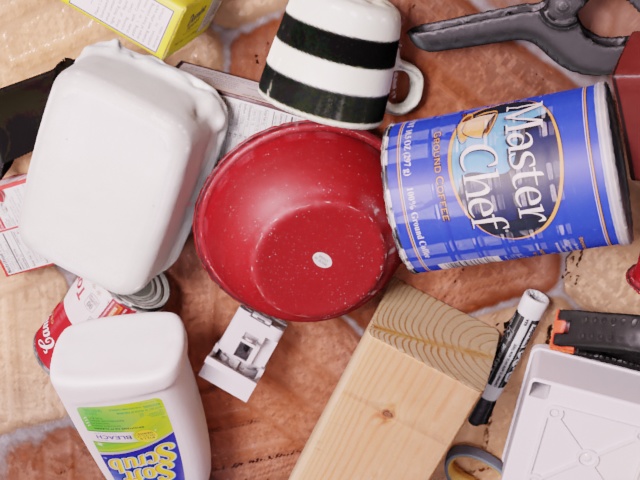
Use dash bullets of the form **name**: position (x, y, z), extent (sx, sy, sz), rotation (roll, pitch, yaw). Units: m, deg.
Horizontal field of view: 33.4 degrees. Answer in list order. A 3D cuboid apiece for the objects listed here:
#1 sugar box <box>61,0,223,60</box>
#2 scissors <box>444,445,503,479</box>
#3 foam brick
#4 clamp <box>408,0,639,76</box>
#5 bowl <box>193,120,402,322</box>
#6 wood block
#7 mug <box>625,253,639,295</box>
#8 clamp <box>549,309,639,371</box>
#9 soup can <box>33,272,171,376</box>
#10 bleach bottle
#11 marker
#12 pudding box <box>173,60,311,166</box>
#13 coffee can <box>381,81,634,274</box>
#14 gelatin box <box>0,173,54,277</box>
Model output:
- **sugar box**: position (-0.154, -0.189, 0.699), extent (0.176, 0.093, 0.048), rotation (32, 117, -1)
- **scissors**: position (0.161, 0.245, 0.855), extent (0.096, 0.016, 0.201), rotation (-38, 100, 29)
- **foam brick**: position (0.210, -0.080, 0.632), extent (0.051, 0.053, 0.078), rotation (2, 133, 32)
- **clamp**: position (0.147, -0.159, 0.656), extent (0.171, 0.039, 0.120), rotation (12, 124, 4)
- **bowl**: position (-0.005, 0.001, 0.733), extent (0.162, 0.055, 0.162), rotation (-5, 122, -8)
- **wood block**: position (0.044, 0.147, 0.801), extent (0.091, 0.090, 0.206), rotation (27, 119, 3)
- **mug**: position (0.247, 0.001, 0.662), extent (0.093, 0.117, 0.081), rotation (9, 112, 5)
- **clamp**: position (0.261, 0.081, 0.710), extent (0.210, 0.164, 0.036), rotation (7, 76, 33)
- **soup can**: position (-0.171, 0.061, 0.835), extent (0.068, 0.068, 0.102), rotation (39, 118, -4)
- **bleach bottle**: position (-0.126, 0.163, 0.843), extent (0.102, 0.068, 0.251), rotation (-6, 134, 8)
- **marker**: position (0.136, 0.090, 0.787), extent (0.020, 0.020, 0.121), rotation (23, 118, 5)
- **pudding box**: position (-0.059, -0.068, 0.759), extent (0.113, 0.039, 0.090), rotation (16, 119, 6)
- **coffee can**: position (0.121, -0.038, 0.684), extent (0.140, 0.102, 0.103), rotation (-9, 111, 20)
- **gelatin box**: position (-0.220, -0.017, 0.835), extent (0.089, 0.030, 0.073), rotation (-14, 111, 22)
